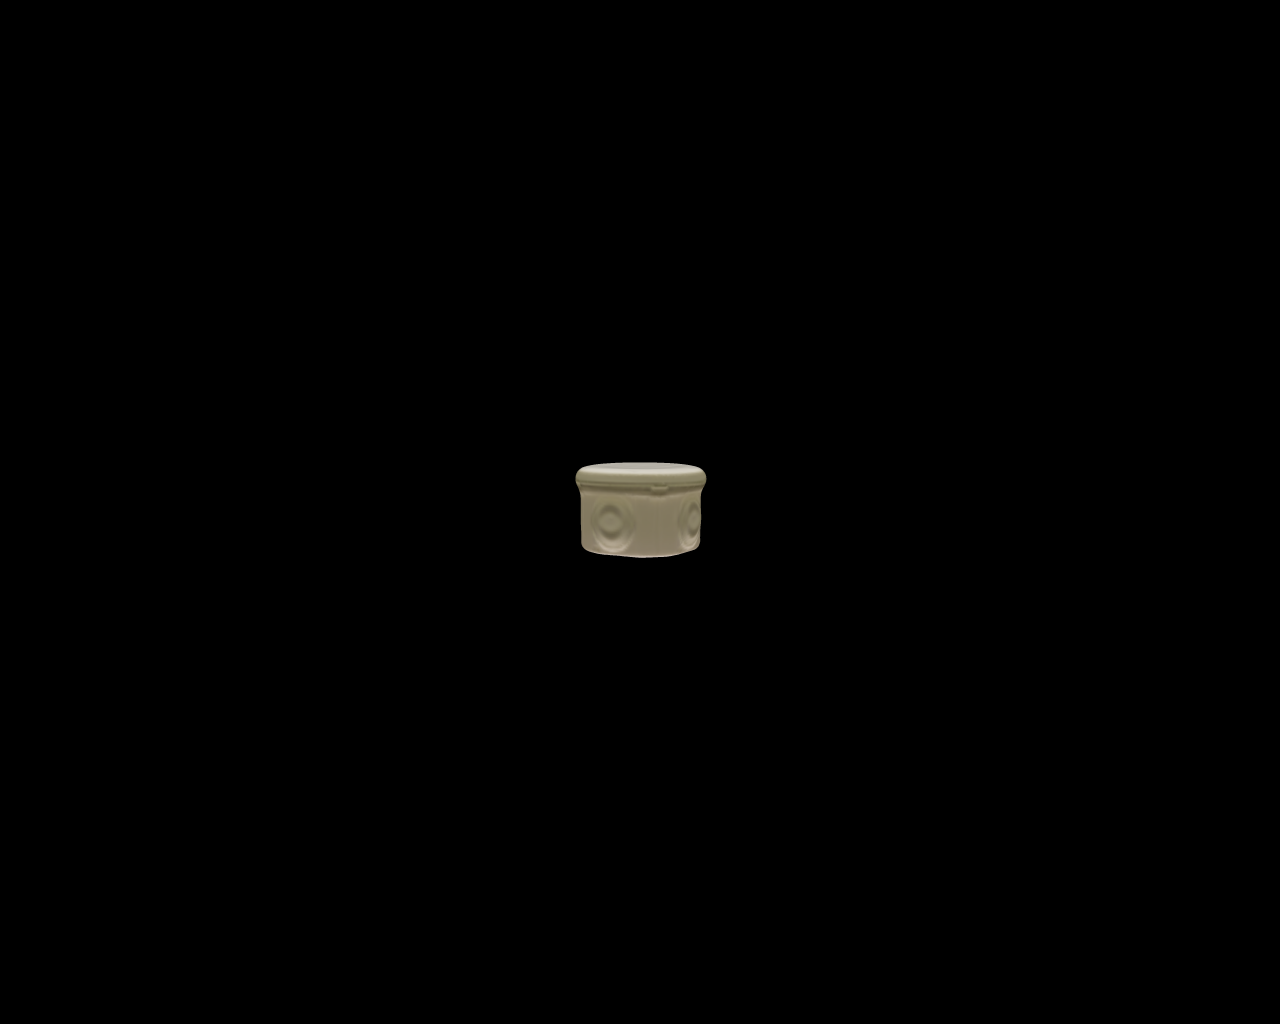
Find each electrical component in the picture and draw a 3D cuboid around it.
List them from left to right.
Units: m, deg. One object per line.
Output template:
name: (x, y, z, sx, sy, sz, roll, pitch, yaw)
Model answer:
electrical component: (0.001, -0.003, 0.650, 0.080, 0.051, 0.080, 0, 7, 0)
